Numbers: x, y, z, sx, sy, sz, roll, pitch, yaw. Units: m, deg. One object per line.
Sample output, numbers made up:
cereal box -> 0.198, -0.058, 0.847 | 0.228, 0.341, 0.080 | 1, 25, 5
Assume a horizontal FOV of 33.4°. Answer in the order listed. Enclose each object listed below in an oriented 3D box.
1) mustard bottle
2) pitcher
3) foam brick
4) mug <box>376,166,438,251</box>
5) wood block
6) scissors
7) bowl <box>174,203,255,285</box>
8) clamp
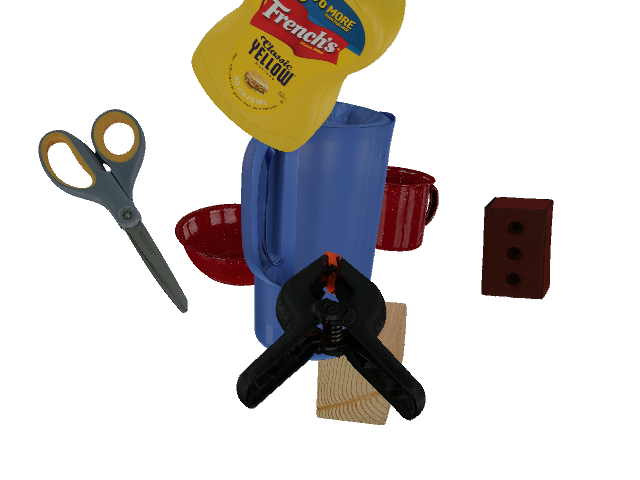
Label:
mustard bottle -> -0.003, -0.141, 0.659 | 0.058, 0.096, 0.192 | -47, 2, -43
pitcher -> -0.011, -0.010, 1.026 | 0.149, 0.243, 0.145 | 1, 18, -10
foam brick -> 0.166, 0.006, 0.897 | 0.053, 0.078, 0.051 | 3, 15, 18
mug -> 0.091, -0.038, 1.242 | 0.117, 0.081, 0.093 | -8, 21, -39
wood block -> 0.058, 0.155, 1.411 | 0.091, 0.090, 0.206 | 5, 18, 9
scissors -> -0.147, -0.036, 0.870 | 0.202, 0.096, 0.016 | 39, -18, 19
bowl -> -0.099, 0.011, 1.315 | 0.162, 0.055, 0.162 | 3, 26, -2
clamp -> 0.017, 0.066, 0.739 | 0.120, 0.039, 0.171 | 14, 34, 2
